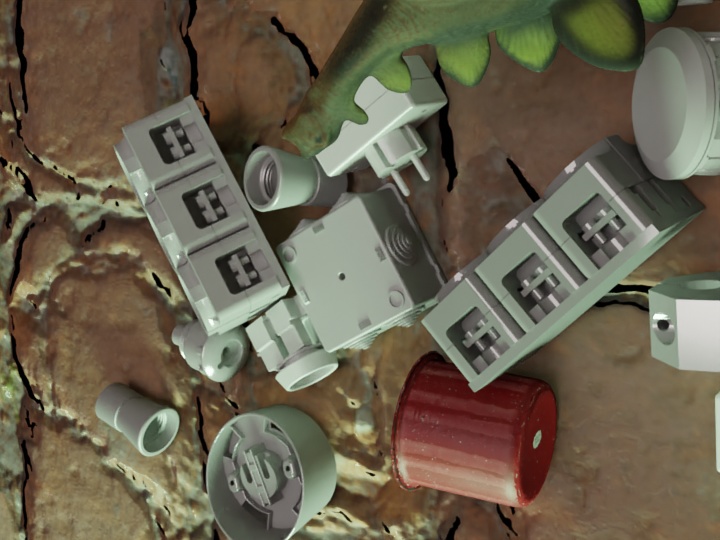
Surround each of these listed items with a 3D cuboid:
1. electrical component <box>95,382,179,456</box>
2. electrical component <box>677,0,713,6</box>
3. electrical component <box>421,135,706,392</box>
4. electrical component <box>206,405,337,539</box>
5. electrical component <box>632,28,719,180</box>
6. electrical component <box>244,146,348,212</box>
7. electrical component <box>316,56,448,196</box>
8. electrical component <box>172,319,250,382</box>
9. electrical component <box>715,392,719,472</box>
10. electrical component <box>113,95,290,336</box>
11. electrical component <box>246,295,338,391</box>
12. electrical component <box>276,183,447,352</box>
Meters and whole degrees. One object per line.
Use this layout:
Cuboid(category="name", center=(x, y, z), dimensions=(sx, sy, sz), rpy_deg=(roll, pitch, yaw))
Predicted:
Cuboid(category="electrical component", center=(-0.189, 0.121, 0.896), dimensions=(0.065, 0.044, 0.044), rpy_deg=(25, 114, 32))
Cuboid(category="electrical component", center=(0.186, -0.182, 0.576), dimensions=(0.079, 0.043, 0.077), rpy_deg=(5, 104, 31))
Cuboid(category="electrical component", center=(0.116, -0.005, 0.635), dimensions=(0.061, 0.089, 0.150), rpy_deg=(52, 123, 13))
Cuboid(category="electrical component", center=(-0.068, 0.153, 0.809), dimensions=(0.099, 0.064, 0.099), rpy_deg=(8, 105, 32))
Cuboid(category="electrical component", center=(0.183, -0.089, 0.576), dimensions=(0.080, 0.051, 0.080), rpy_deg=(177, 90, -78))
Cuboid(category="electrical component", center=(-0.041, -0.061, 0.740), dimensions=(0.044, 0.065, 0.044), rpy_deg=(1, 91, 49))
Cuboid(category="electrical component", center=(0.019, -0.085, 0.706), dimensions=(0.083, 0.047, 0.075), rpy_deg=(-36, 80, 34))
Cuboid(category="electrical component", center=(-0.120, 0.057, 0.834), dimensions=(0.062, 0.048, 0.048), rpy_deg=(15, 109, 39))
Cuboid(category="electrical component", center=(0.236, 0.094, 0.587), dimensions=(0.083, 0.076, 0.047), rpy_deg=(2, 102, 33))
Cuboid(category="electrical component", center=(-0.115, -0.034, 0.771), dimensions=(0.150, 0.062, 0.089), rpy_deg=(62, 168, 6))
Cuboid(category="electrical component", center=(-0.047, 0.054, 0.784), dimensions=(0.066, 0.048, 0.055), rpy_deg=(-38, 72, 34))
Cuboid(category="electrical component", center=(0.000, 0.000, 0.738), dimensions=(0.100, 0.048, 0.099), rpy_deg=(-30, 84, 35))
